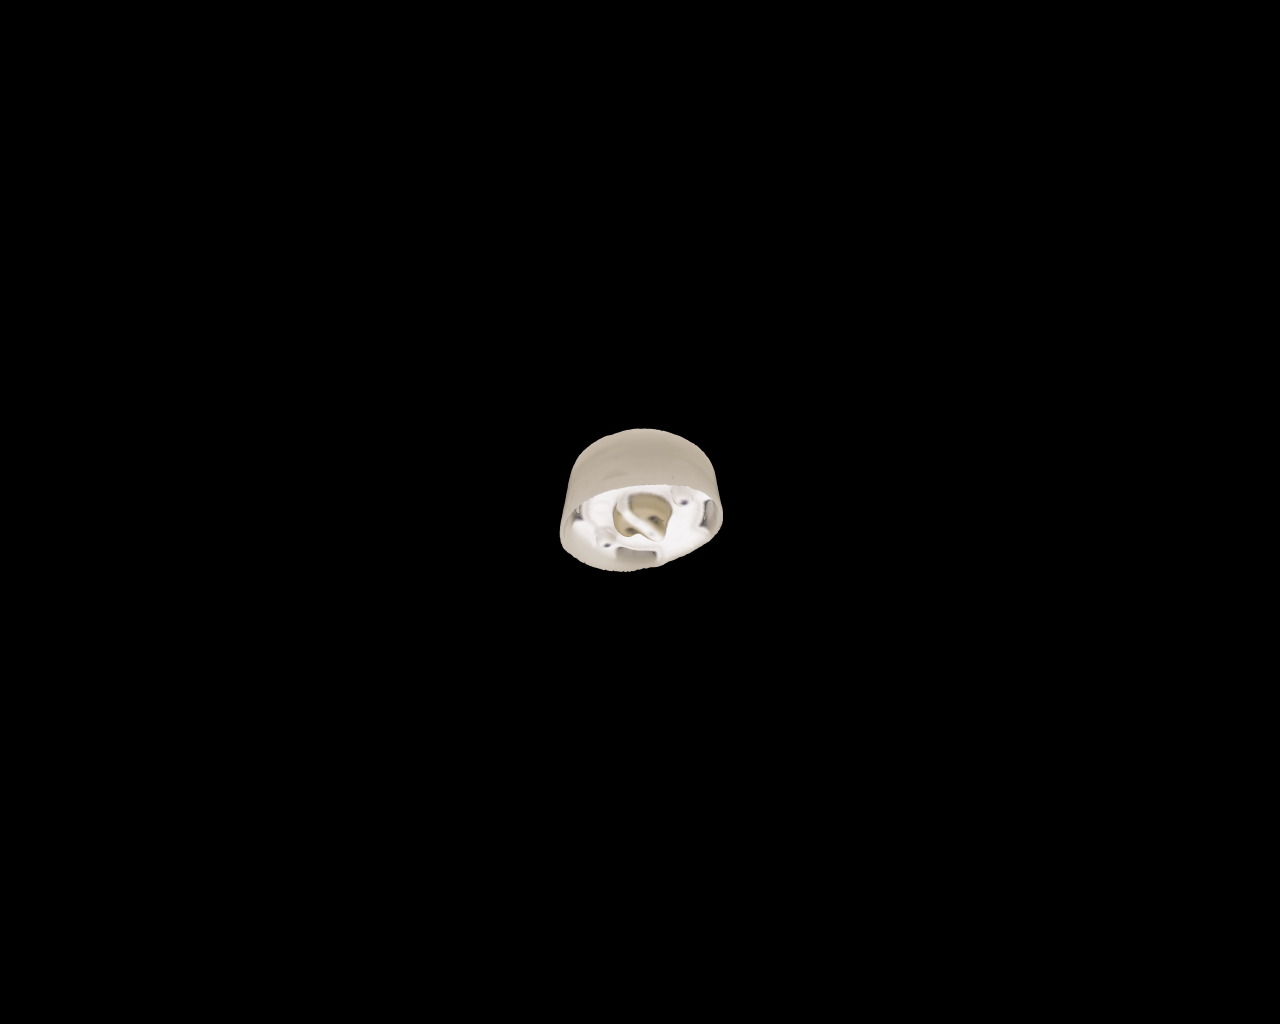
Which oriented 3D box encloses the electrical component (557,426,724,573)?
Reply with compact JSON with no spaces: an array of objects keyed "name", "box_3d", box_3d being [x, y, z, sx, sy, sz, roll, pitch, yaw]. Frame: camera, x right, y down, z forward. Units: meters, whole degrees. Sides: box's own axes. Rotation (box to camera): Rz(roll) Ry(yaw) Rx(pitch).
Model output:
[{"name":"electrical component","box_3d":[0.001,-0.003,0.650,0.099,0.064,0.099,0,-43,0]}]
